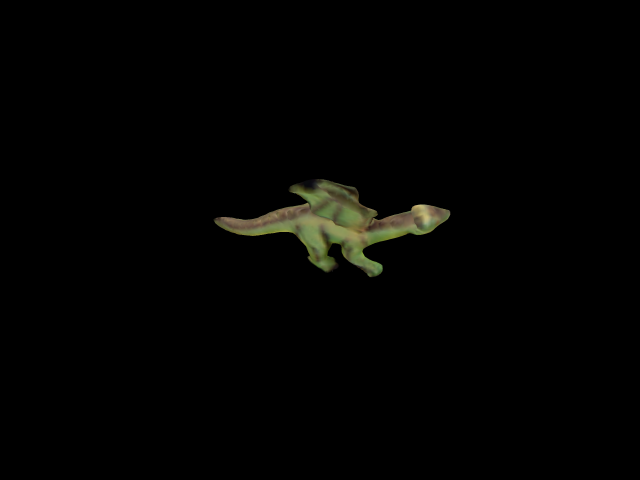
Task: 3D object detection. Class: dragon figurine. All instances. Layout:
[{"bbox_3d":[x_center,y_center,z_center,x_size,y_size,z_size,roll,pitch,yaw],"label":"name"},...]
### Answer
[{"bbox_3d":[0.003,-0.043,0.850,0.410,0.124,0.238,6,-25,3],"label":"dragon figurine"}]
